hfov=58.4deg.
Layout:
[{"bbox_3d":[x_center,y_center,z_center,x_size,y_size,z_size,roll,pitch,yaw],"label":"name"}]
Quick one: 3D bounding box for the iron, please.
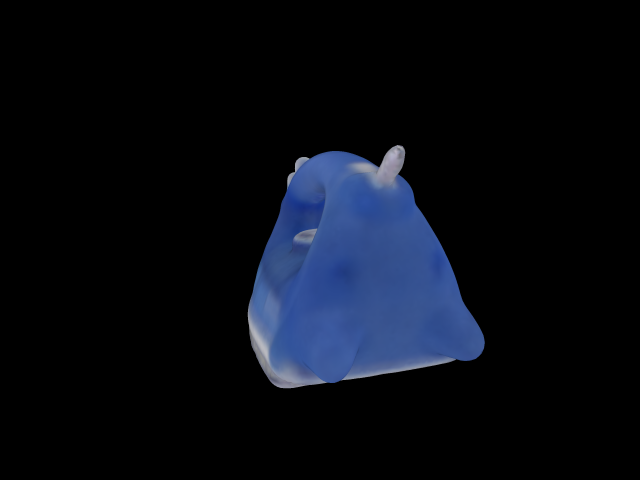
[{"bbox_3d":[0.004,0.001,0.400,0.119,0.141,0.257,-4,12,-19],"label":"iron"}]
